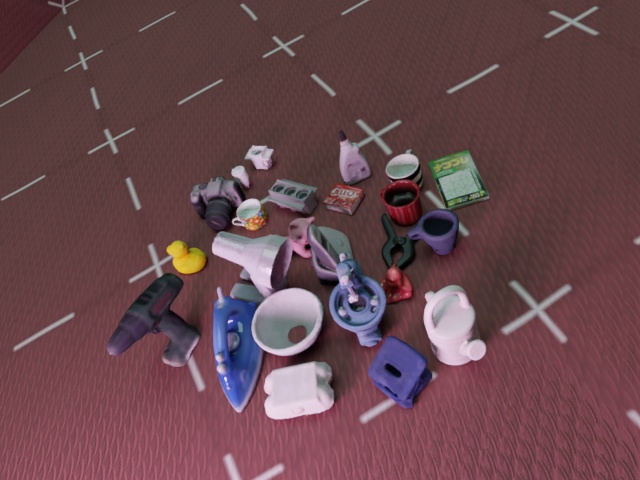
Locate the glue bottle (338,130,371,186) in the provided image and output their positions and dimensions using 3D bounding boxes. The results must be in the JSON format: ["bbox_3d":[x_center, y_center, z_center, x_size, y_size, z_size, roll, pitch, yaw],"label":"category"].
[{"bbox_3d":[0.079,-0.222,1.506,0.078,0.173,0.037,-25,48,1],"label":"glue bottle"}]

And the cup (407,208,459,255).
[{"bbox_3d":[0.263,-0.006,1.309,0.117,0.095,0.091,-16,48,9],"label":"cup"}]

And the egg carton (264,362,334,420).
[{"bbox_3d":[-0.043,0.313,1.184,0.150,0.070,0.107,-15,49,10],"label":"egg carton"}]

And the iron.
[{"bbox_3d":[-0.199,0.233,1.262,0.118,0.142,0.258,-15,49,10],"label":"iron"}]

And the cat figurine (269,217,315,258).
[{"bbox_3d":[-0.064,-0.010,1.426,0.127,0.118,0.067,-13,49,12],"label":"cat figurine"}]

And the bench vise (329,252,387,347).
[{"bbox_3d":[0.058,0.100,1.218,0.121,0.220,0.206,-32,48,-6],"label":"bench vise"}]

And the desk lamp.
[{"bbox_3d":[-0.148,0.064,1.332,0.202,0.214,0.118,8,56,27],"label":"desk lamp"}]

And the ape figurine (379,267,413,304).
[{"bbox_3d":[0.168,0.093,1.267,0.077,0.092,0.076,18,61,32],"label":"ape figurine"}]

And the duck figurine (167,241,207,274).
[{"bbox_3d":[-0.360,0.038,1.524,0.104,0.086,0.077,7,55,26],"label":"duck figurine"}]

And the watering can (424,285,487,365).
[{"bbox_3d":[0.258,0.159,1.108,0.172,0.194,0.101,28,66,36],"label":"watering can"}]

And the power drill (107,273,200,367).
[{"bbox_3d":[-0.366,0.202,1.309,0.075,0.209,0.230,6,55,26],"label":"power drill"}]

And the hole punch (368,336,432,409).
[{"bbox_3d":[0.156,0.261,1.134,0.108,0.091,0.101,31,68,37],"label":"hole punch"}]

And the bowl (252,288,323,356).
[{"bbox_3d":[-0.064,0.195,1.286,0.167,0.075,0.167,-11,49,13],"label":"bowl"}]

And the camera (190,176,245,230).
[{"bbox_3d":[-0.298,-0.102,1.604,0.143,0.101,0.137,-8,50,15],"label":"camera"}]

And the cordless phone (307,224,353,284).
[{"bbox_3d":[0.012,0.005,1.338,0.094,0.185,0.147,-17,48,8],"label":"cordless phone"}]
